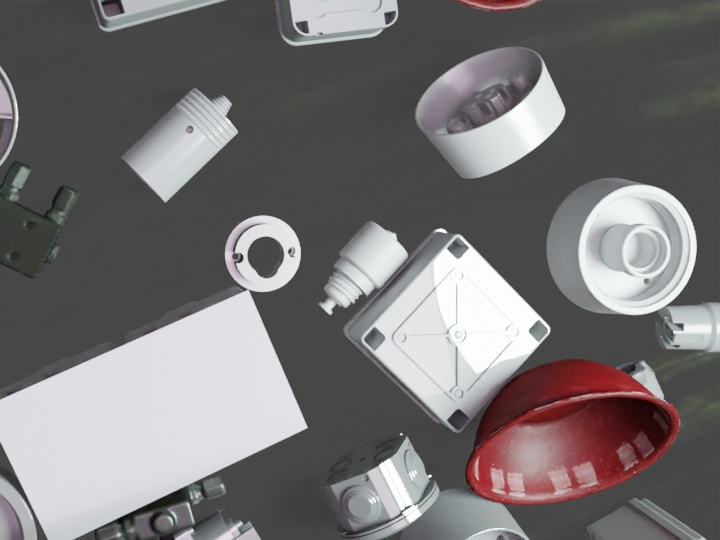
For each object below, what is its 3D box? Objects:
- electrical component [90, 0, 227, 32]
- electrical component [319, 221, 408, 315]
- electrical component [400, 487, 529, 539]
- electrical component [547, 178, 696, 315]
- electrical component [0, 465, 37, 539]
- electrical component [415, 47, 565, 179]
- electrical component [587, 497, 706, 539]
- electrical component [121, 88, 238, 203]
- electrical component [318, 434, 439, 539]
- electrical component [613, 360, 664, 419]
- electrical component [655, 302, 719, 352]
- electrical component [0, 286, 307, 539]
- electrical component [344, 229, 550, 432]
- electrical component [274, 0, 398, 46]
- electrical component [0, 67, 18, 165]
[{"bbox_3d":[-0.138,-0.228,0.722,0.109,0.056,0.108,-19,99,-12],"label":"electrical component"},{"bbox_3d":[0.000,0.000,0.787,0.040,0.040,0.078,43,84,-14],"label":"electrical component"},{"bbox_3d":[0.085,0.225,0.829,0.099,0.064,0.099,-7,109,-21],"label":"electrical component"},{"bbox_3d":[0.206,-0.016,0.827,0.108,0.060,0.108,-1,96,-14],"label":"electrical component"},{"bbox_3d":[-0.272,0.176,0.722,0.108,0.060,0.108,-1,95,-14],"label":"electrical component"},{"bbox_3d":[0.095,-0.114,0.774,0.099,0.099,0.064,-39,109,-8],"label":"electrical component"},{"bbox_3d":[0.238,0.247,0.835,0.056,0.109,0.108,-27,101,-8],"label":"electrical component"},{"bbox_3d":[-0.121,-0.090,0.746,0.081,0.043,0.043,-45,104,-7],"label":"electrical component"},{"bbox_3d":[0.013,0.160,0.785,0.080,0.080,0.051,-28,96,-11],"label":"electrical component"},{"bbox_3d":[0.220,0.106,0.851,0.043,0.043,0.062,-29,103,-10],"label":"electrical component"},{"bbox_3d":[0.265,0.046,0.860,0.046,0.040,0.040,0,95,-9],"label":"electrical component"},{"bbox_3d":[-0.147,0.096,0.747,0.186,0.060,0.105,-24,100,-11],"label":"electrical component"},{"bbox_3d":[0.064,0.044,0.799,0.109,0.056,0.108,45,84,-14],"label":"electrical component"},{"bbox_3d":[-0.023,-0.218,0.753,0.078,0.057,0.113,-10,97,-13],"label":"electrical component"},{"bbox_3d":[-0.271,-0.100,0.696,0.099,0.064,0.099,-1,95,-14],"label":"electrical component"}]
